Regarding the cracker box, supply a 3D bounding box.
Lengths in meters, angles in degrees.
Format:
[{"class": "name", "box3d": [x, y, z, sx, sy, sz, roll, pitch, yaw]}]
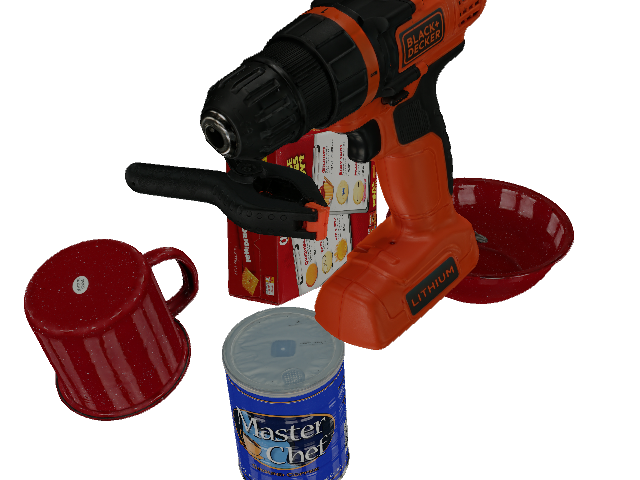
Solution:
[{"class": "cracker box", "box3d": [-0.016, -0.039, 1.123, 0.072, 0.164, 0.213, 7, 15, 30]}]

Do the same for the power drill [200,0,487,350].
[{"class": "power drill", "box3d": [0.024, -0.037, 0.547, 0.057, 0.187, 0.184, 26, 49, 36]}]

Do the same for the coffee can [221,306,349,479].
[{"class": "coffee can", "box3d": [-0.028, 0.143, 0.930, 0.103, 0.140, 0.103, -2, 39, 2]}]

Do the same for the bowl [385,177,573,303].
[{"class": "bowl", "box3d": [0.136, 0.007, 0.935, 0.162, 0.055, 0.162, 0, 34, 0]}]

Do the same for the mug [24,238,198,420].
[{"class": "mug", "box3d": [-0.128, 0.047, 0.684, 0.117, 0.081, 0.093, -35, 49, -20]}]

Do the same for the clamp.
[{"class": "clamp", "box3d": [-0.071, -0.042, 0.856, 0.120, 0.039, 0.172, -31, 44, -32]}]
